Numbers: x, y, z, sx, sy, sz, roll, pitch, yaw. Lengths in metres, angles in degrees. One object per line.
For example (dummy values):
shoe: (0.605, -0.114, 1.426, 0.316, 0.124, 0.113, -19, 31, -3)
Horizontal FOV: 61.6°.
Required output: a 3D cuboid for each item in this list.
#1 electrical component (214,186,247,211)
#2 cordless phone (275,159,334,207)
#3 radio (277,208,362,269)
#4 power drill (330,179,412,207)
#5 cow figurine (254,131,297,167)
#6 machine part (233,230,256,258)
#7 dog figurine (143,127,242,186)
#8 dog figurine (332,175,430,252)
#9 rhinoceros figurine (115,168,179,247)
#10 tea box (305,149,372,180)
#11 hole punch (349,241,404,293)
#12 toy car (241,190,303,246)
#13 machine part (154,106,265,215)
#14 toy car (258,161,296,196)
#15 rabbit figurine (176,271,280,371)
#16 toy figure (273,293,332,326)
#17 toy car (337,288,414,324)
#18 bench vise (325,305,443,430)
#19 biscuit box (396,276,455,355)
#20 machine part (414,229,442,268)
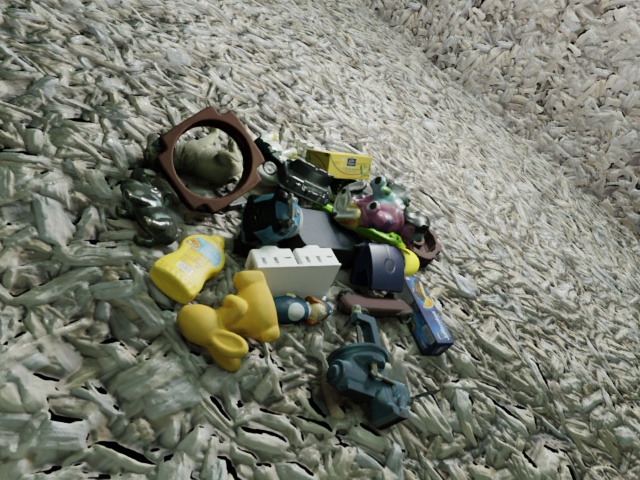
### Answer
electrical component: (-0.209, -0.092, 1.281, 0.063, 0.021, 0.094, -18, 61, -48)
cordless phone: (-0.051, -0.093, 1.324, 0.146, 0.089, 0.184, 23, 74, -26)
radio: (-0.003, -0.004, 1.277, 0.229, 0.073, 0.131, 7, 43, -49)
power drill: (0.145, -0.138, 1.535, 0.207, 0.086, 0.232, 4, 20, -42)
cow figurine: (-0.116, -0.221, 1.467, 0.167, 0.068, 0.098, 44, 42, 18)
machine part: (-0.155, -0.010, 1.218, 0.084, 0.039, 0.139, 37, 33, -7)
dog figurine: (-0.293, -0.172, 1.251, 0.172, 0.121, 0.190, 40, 46, 24)
dog figurine: (0.159, -0.050, 1.324, 0.219, 0.192, 0.108, 38, 52, -39)
rhinoceros figurine: (-0.351, -0.072, 1.097, 0.112, 0.073, 0.190, -8, 53, -42)
tea box: (0.050, -0.203, 1.456, 0.169, 0.068, 0.098, -2, 15, -43)
hole punch: (0.144, 0.066, 1.281, 0.142, 0.115, 0.092, 8, 10, -33)
toy car: (-0.090, -0.044, 1.140, 0.103, 0.162, 0.109, 14, 69, -46)
machine part: (-0.243, -0.173, 1.184, 0.201, 0.087, 0.200, -38, 104, -18)
toy car: (-0.094, -0.155, 1.400, 0.201, 0.073, 0.056, 13, 75, -28)
rabbit figurine: (-0.170, 0.154, 0.977, 0.173, 0.121, 0.162, -5, 59, -24)
toy figure: (-0.037, 0.147, 1.114, 0.154, 0.064, 0.058, 5, 28, -30)
toy car: (0.129, 0.158, 1.241, 0.202, 0.053, 0.089, 8, 23, -35)
bench vise: (0.103, 0.240, 1.071, 0.223, 0.129, 0.241, 18, 43, -25)
biscuit box: (0.246, 0.182, 1.303, 0.063, 0.059, 0.203, 7, 44, -34)
machine part: (0.262, 0.000, 1.532, 0.179, 0.056, 0.179, 22, 38, -19)
